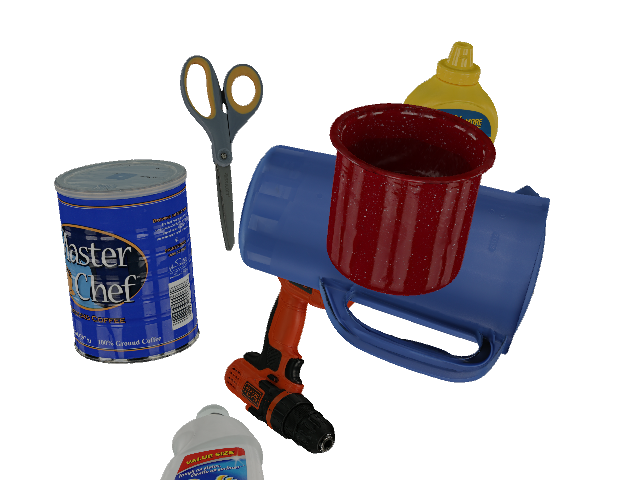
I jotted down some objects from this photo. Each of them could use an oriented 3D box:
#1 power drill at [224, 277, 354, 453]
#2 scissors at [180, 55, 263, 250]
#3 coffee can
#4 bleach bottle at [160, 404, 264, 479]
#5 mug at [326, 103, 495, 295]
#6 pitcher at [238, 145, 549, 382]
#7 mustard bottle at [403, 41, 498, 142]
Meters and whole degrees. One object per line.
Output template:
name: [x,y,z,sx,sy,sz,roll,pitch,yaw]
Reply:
power drill: [-0.024,0.128,1.220,0.057,0.188,0.185,15,10,-45]
scissors: [-0.086,-0.098,1.100,0.096,0.202,0.016,-18,-2,-23]
coffee can: [-0.153,0.014,0.857,0.103,0.140,0.103,-3,17,1]
bleach bottle: [-0.093,0.212,0.833,0.102,0.068,0.251,-3,26,-4]
mug: [0.054,-0.027,0.621,0.093,0.081,0.117,24,36,24]
pitcher: [0.057,0.009,0.882,0.243,0.145,0.149,15,17,9]
mustard bottle: [0.121,-0.098,1.035,0.096,0.192,0.058,3,28,-9]
